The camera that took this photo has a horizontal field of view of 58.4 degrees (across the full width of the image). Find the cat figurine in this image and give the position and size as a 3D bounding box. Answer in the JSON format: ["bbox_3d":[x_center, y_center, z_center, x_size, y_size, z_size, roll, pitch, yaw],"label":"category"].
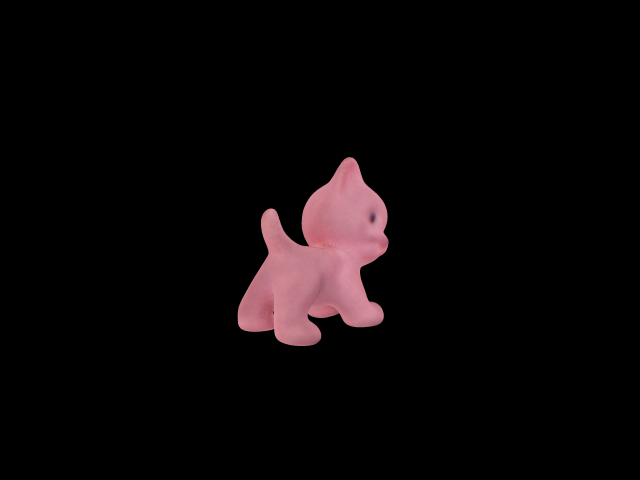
[{"bbox_3d":[0.004,0.001,0.400,0.067,0.118,0.128,5,8,40],"label":"cat figurine"}]
